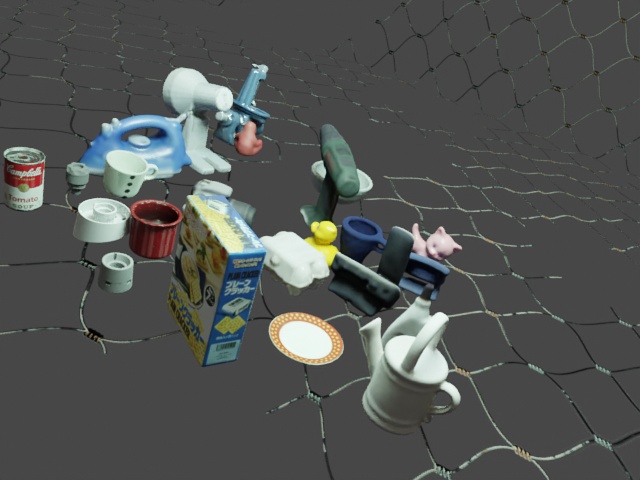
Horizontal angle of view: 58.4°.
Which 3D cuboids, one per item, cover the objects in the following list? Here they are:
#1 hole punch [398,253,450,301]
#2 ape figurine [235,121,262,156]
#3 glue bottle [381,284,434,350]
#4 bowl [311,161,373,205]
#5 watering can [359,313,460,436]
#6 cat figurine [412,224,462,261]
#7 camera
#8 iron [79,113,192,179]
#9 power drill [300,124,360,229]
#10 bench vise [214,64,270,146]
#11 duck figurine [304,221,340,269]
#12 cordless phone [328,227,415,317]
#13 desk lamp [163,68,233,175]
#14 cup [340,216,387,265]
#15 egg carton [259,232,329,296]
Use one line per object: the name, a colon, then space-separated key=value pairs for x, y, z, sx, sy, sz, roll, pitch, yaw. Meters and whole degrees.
hole punch: x=0.222 y=0.061 z=1.239 sx=0.108 sy=0.091 sz=0.101 roll=23 pitch=29 yaw=7
ape figurine: x=-0.198 y=-0.285 z=1.589 sx=0.077 sy=0.092 sz=0.076 roll=25 pitch=29 yaw=12
glue bottle: x=0.156 y=0.146 z=0.966 sx=0.078 sy=0.173 sz=0.037 roll=27 pitch=30 yaw=15
bowl: x=0.049 y=-0.140 z=1.503 sx=0.167 sy=0.075 sz=0.167 roll=14 pitch=29 yaw=-8
watering can: x=0.132 y=0.186 z=0.859 sx=0.172 sy=0.194 sz=0.101 roll=22 pitch=29 yaw=6
cat figurine: x=0.254 y=0.012 z=1.314 sx=0.067 sy=0.118 sz=0.127 roll=-14 pitch=42 yaw=-44
camera: x=-0.204 y=-0.056 z=1.180 sx=0.137 sy=0.101 sz=0.143 roll=16 pitch=29 yaw=-4
iron: x=-0.418 y=-0.223 z=1.300 sx=0.259 sy=0.141 sz=0.118 roll=-11 pitch=40 yaw=-42
power drill: x=0.020 y=-0.137 z=1.339 sx=0.076 sy=0.208 sz=0.229 roll=5 pitch=32 yaw=-24
bench vise: x=-0.205 y=-0.380 z=1.617 sx=0.121 sy=0.220 sz=0.207 roll=20 pitch=29 yaw=3
duck figurine: x=0.011 y=0.004 z=1.217 sx=0.078 sy=0.086 sz=0.104 roll=-11 pitch=41 yaw=-43
cordless phone: x=0.103 y=0.039 z=1.108 sx=0.147 sy=0.185 sz=0.094 roll=28 pitch=30 yaw=17
desk lamp: x=-0.299 y=-0.302 z=1.434 sx=0.202 sy=0.213 sz=0.118 roll=34 pitch=32 yaw=27
cup: x=0.091 y=0.016 z=1.235 sx=0.117 sy=0.095 sz=0.092 roll=32 pitch=31 yaw=22
egg carton: x=-0.059 y=0.043 z=1.125 sx=0.150 sy=0.069 sz=0.107 roll=36 pitch=33 yaw=28
